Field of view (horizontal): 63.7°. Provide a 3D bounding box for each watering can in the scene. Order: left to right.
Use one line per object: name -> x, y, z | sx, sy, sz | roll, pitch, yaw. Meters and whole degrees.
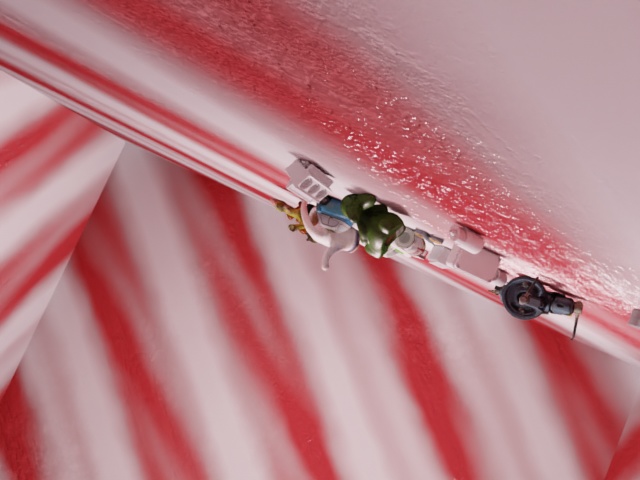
watering can -> 0.041, -0.012, 1.729 | 0.223, 0.102, 0.356 | 19, -143, -34

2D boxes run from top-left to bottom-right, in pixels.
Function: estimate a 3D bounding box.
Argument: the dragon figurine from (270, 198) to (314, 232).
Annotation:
dragon figurine -> 0.006, -0.100, 1.983 | 0.410, 0.120, 0.246 | 11, -163, -3
